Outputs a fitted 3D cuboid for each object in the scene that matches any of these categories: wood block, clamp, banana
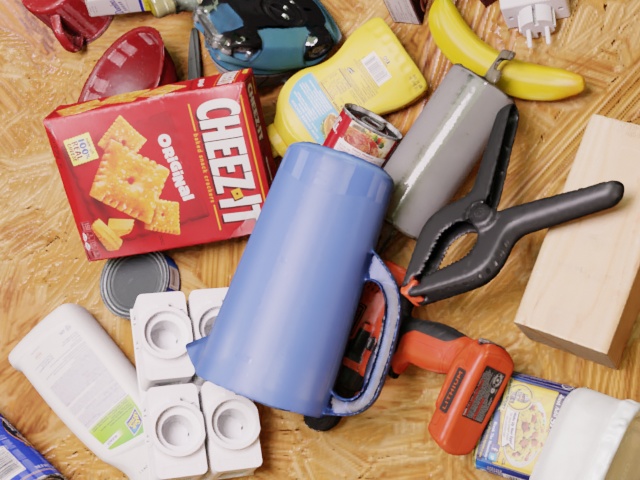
[{"bbox_3d":[0.262,0.002,0.983,0.090,0.090,0.206,19,82,25],"label":"wood block"},{"bbox_3d":[0.152,-0.026,0.979,0.210,0.036,0.165,-40,45,8],"label":"clamp"},{"bbox_3d":[0.177,-0.189,1.090,0.198,0.037,0.070,41,136,19],"label":"banana"}]

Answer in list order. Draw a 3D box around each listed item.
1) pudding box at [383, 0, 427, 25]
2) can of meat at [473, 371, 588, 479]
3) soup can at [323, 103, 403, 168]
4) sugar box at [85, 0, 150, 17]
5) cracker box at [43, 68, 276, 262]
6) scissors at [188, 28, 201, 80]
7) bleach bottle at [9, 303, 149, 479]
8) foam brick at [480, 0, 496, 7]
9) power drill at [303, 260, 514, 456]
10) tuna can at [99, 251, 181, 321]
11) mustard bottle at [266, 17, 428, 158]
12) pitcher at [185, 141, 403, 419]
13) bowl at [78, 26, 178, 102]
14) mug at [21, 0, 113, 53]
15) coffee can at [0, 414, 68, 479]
[{"bbox_3d":[0.090,-0.291,1.123,0.039,0.113,0.090,8,78,20],"label":"pudding box"},{"bbox_3d":[0.193,0.175,0.977,0.084,0.057,0.102,13,79,25],"label":"can of meat"},{"bbox_3d":[0.030,-0.079,1.091,0.069,0.068,0.102,40,112,26],"label":"soup can"},{"bbox_3d":[-0.187,-0.318,1.244,0.176,0.048,0.093,-7,71,-4],"label":"sugar box"},{"bbox_3d":[-0.159,-0.075,1.112,0.214,0.072,0.164,-9,111,8],"label":"cracker box"},{"bbox_3d":[-0.127,-0.166,1.195,0.096,0.016,0.201,-6,60,31],"label":"scissors"},{"bbox_3d":[-0.222,0.187,1.129,0.102,0.068,0.251,-44,67,4],"label":"bleach bottle"},{"bbox_3d":[0.172,-0.290,1.111,0.053,0.078,0.051,-35,67,8],"label":"foam brick"},{"bbox_3d":[0.076,0.128,1.008,0.188,0.057,0.184,28,92,44],"label":"power drill"},{"bbox_3d":[-0.197,0.048,1.175,0.086,0.033,0.086,-6,72,19],"label":"tuna can"},{"bbox_3d":[0.013,-0.145,1.136,0.192,0.058,0.096,-35,89,9],"label":"mustard bottle"},{"bbox_3d":[-0.008,0.040,0.998,0.145,0.149,0.243,15,85,59],"label":"pitcher"},{"bbox_3d":[-0.211,-0.159,1.212,0.162,0.055,0.162,-25,52,35],"label":"bowl"},{"bbox_3d":[-0.307,-0.283,1.288,0.093,0.081,0.117,-11,71,17],"label":"mug"},{"bbox_3d":[-0.351,0.248,1.136,0.140,0.102,0.103,36,89,25],"label":"coffee can"}]
